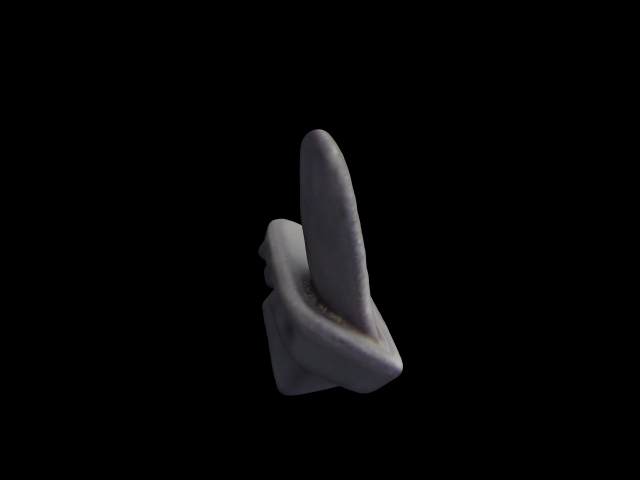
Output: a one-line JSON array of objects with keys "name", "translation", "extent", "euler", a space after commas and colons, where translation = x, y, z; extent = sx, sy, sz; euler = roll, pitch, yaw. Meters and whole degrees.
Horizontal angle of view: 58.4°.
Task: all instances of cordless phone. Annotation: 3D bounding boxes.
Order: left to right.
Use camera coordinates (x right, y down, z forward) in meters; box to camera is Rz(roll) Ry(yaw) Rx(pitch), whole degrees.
[{"name": "cordless phone", "translation": [0.004, 0.001, 0.400], "extent": [0.094, 0.185, 0.147], "euler": [-8, 32, -13]}]
